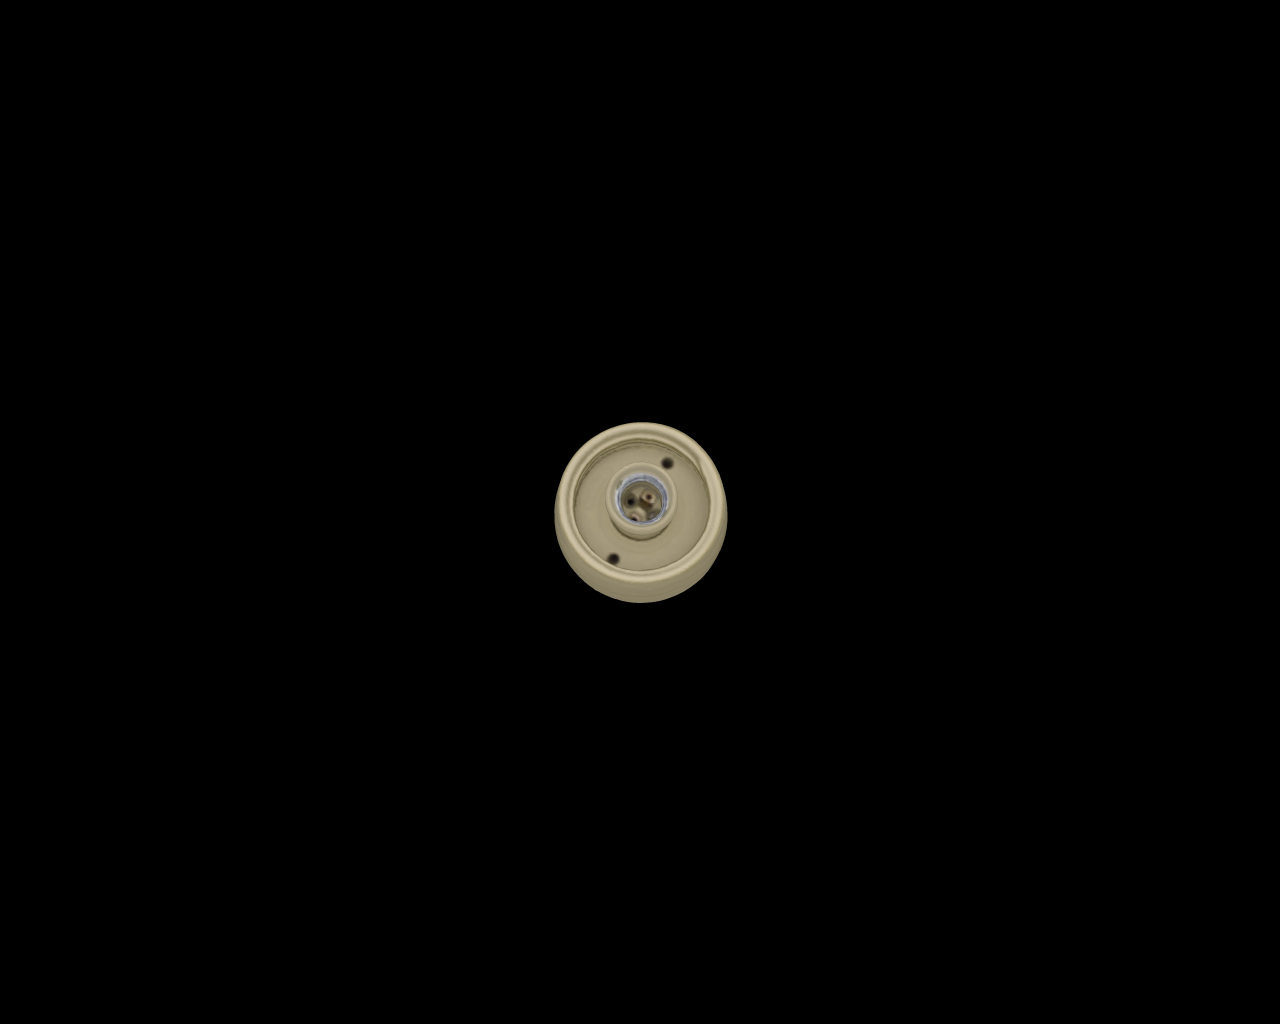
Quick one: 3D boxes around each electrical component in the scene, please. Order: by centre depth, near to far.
[{"bbox_3d":[0.001,-0.003,0.650,0.108,0.108,0.060,0,-13,0],"label":"electrical component"}]
